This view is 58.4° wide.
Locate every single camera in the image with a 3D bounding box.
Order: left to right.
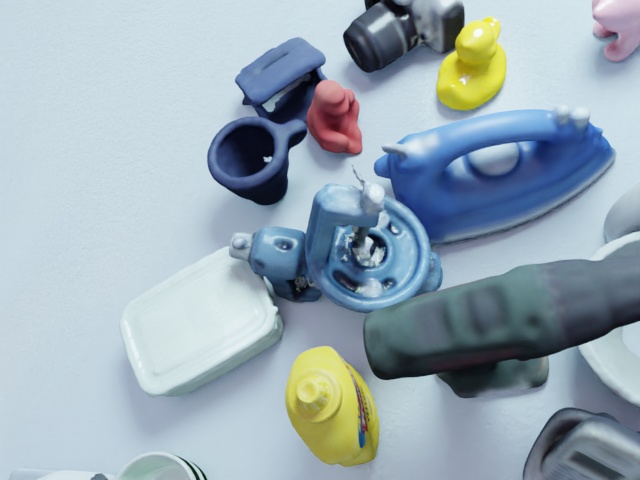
[{"bbox_3d":[0.087,-0.284,0.704,0.137,0.101,0.143,-35,65,-3],"label":"camera"}]

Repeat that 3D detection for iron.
[{"bbox_3d":[0.182,-0.088,0.580,0.258,0.142,0.118,-14,66,7],"label":"iron"}]

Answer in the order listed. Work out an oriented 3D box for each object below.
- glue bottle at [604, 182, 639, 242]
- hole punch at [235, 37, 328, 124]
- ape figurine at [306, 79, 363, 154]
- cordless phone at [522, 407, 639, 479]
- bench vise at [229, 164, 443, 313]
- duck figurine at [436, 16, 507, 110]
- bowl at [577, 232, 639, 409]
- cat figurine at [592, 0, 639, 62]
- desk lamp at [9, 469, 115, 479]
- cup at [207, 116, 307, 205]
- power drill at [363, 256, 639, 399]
[{"bbox_3d":[0.313,-0.041,0.513,0.078,0.173,0.037,-9,66,10],"label":"glue bottle"},{"bbox_3d":[-0.049,-0.200,0.706,0.108,0.091,0.101,-34,65,-2],"label":"hole punch"},{"bbox_3d":[0.016,-0.150,0.670,0.076,0.092,0.078,27,77,22],"label":"ape figurine"},{"bbox_3d":[0.239,0.186,0.431,0.147,0.185,0.094,22,75,20],"label":"cordless phone"},{"bbox_3d":[0.007,0.013,0.536,0.207,0.220,0.121,-14,66,7],"label":"bench vise"},{"bbox_3d":[0.176,-0.210,0.661,0.077,0.086,0.105,33,79,23],"label":"duck figurine"},{"bbox_3d":[0.309,0.079,0.520,0.167,0.075,0.167,-5,67,11],"label":"bowl"},{"bbox_3d":[0.350,-0.258,0.624,0.127,0.118,0.067,-12,66,8],"label":"cat figurine"},{"bbox_3d":[-0.258,0.261,0.499,0.203,0.214,0.118,-2,68,12],"label":"desk lamp"},{"bbox_3d":[-0.060,-0.088,0.661,0.118,0.095,0.091,-30,65,0],"label":"cup"},{"bbox_3d":[0.156,0.078,0.481,0.229,0.209,0.075,-13,66,8],"label":"power drill"}]
